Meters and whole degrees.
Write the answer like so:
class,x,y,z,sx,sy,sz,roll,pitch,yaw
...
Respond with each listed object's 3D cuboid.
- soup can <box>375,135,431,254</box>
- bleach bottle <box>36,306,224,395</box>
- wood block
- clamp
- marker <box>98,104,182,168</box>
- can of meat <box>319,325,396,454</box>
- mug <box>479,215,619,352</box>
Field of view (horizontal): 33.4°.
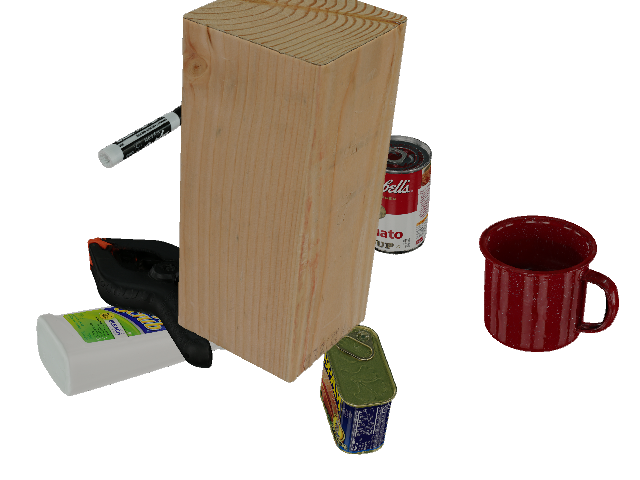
class,x,y,z,sx,sy,sz,roll,pitch,yaw
soup can,0.076,-0.046,1.079,0.068,0.102,0.068,0,37,0
bleach bottle,-0.185,0.102,1.214,0.250,0.068,0.103,-13,32,-30
wood block,-0.021,-0.034,0.623,0.091,0.206,0.090,25,38,26
clamp,-0.103,0.034,0.815,0.172,0.039,0.120,29,32,33
marker,-0.162,-0.103,1.020,0.020,0.020,0.120,0,28,44
can of meat,0.035,0.151,1.068,0.057,0.084,0.102,-6,43,-12
mug,0.185,0.040,0.866,0.117,0.081,0.093,17,35,30
